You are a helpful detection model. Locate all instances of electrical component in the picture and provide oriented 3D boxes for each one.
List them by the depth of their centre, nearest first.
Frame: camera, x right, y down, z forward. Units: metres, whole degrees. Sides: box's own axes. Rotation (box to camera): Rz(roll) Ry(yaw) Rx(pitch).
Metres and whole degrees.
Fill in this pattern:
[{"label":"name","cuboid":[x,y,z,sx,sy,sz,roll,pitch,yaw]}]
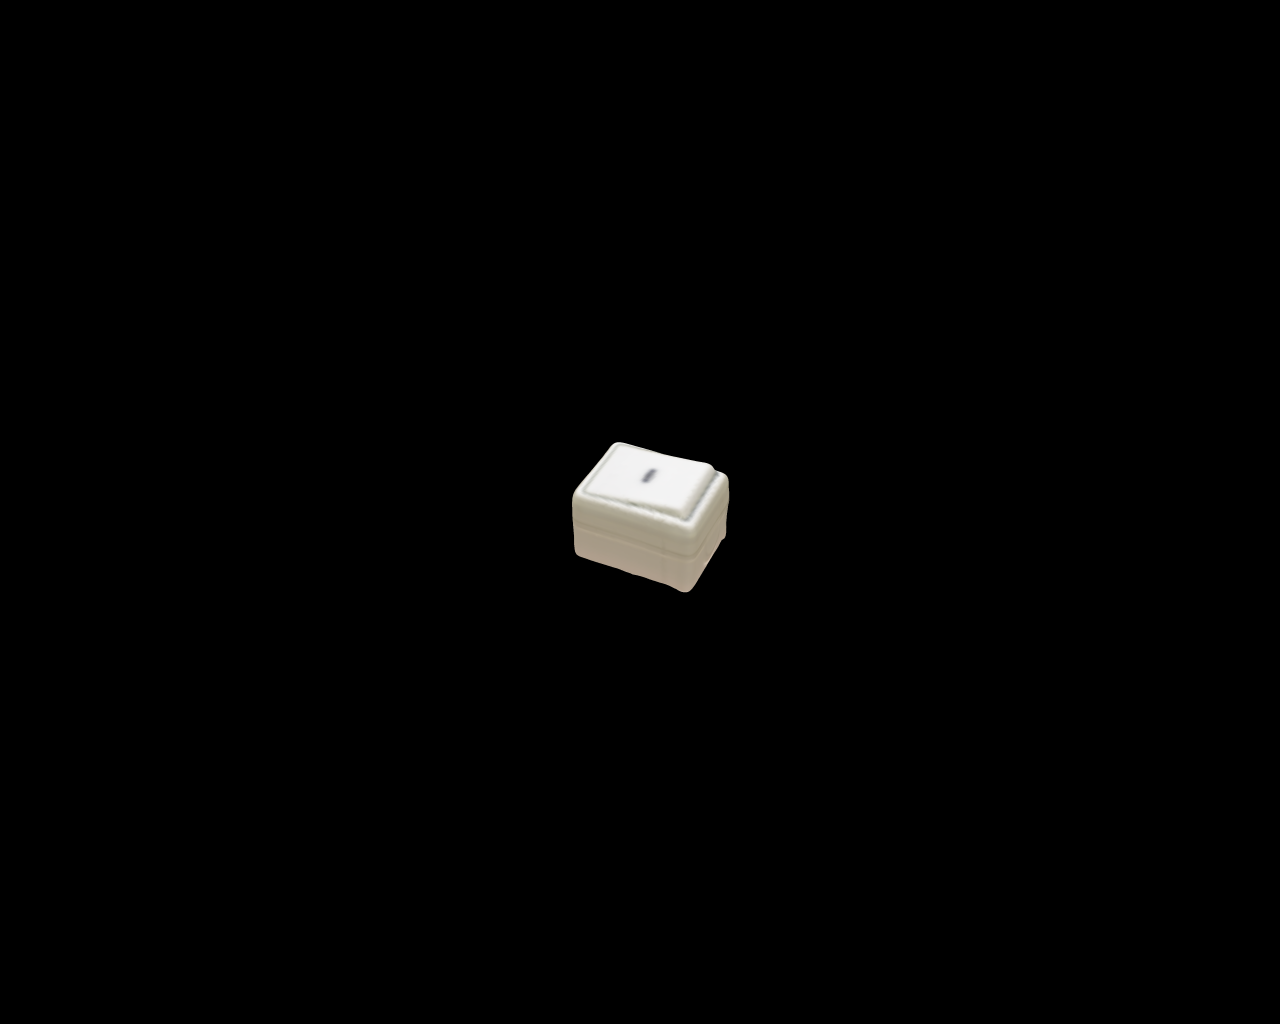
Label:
[{"label":"electrical component","cuboid":[0.001,-0.003,0.650,0.096,0.061,0.062,18,44,19]}]
